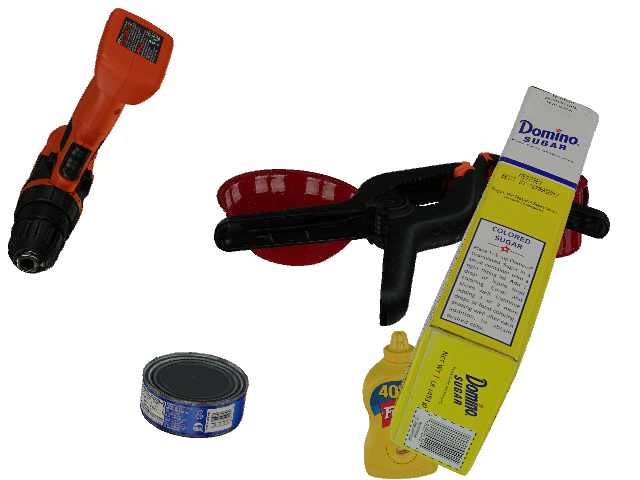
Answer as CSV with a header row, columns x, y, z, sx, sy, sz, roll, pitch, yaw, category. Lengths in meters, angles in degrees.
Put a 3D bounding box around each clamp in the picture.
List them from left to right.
x,y,z,sx,sy,sz,roll,pitch,yaw,category
0.038,-0.014,0.775,0.165,0.036,0.209,20,34,30,clamp
0.191,-0.037,0.990,0.120,0.039,0.171,-3,33,-2,clamp

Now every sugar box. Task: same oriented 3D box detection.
x,y,z,sx,sy,sz,roll,pitch,yaw,category
0.086,0.014,0.513,0.048,0.093,0.176,23,49,10,sugar box

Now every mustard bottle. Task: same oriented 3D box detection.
x,y,z,sx,sy,sz,roll,pitch,yaw,category
0.103,0.210,1.377,0.096,0.192,0.058,-2,14,-1,mustard bottle

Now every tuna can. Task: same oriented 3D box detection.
x,y,z,sx,sy,sz,roll,pitch,yaw,category
-0.102,0.125,0.864,0.086,0.034,0.086,8,20,-3,tuna can

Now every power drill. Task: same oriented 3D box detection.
x,y,z,sx,sy,sz,roll,pitch,yaw,category
-0.191,-0.082,0.867,0.057,0.188,0.184,27,33,-20,power drill

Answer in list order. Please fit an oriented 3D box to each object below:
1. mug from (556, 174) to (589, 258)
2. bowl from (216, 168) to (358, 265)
x,y,z,sx,sy,sz,roll,pitch,yaw,category
0.268,-0.034,1.234,0.117,0.081,0.093,-22,27,-35,mug
-0.029,-0.019,1.110,0.162,0.055,0.162,6,27,-3,bowl
